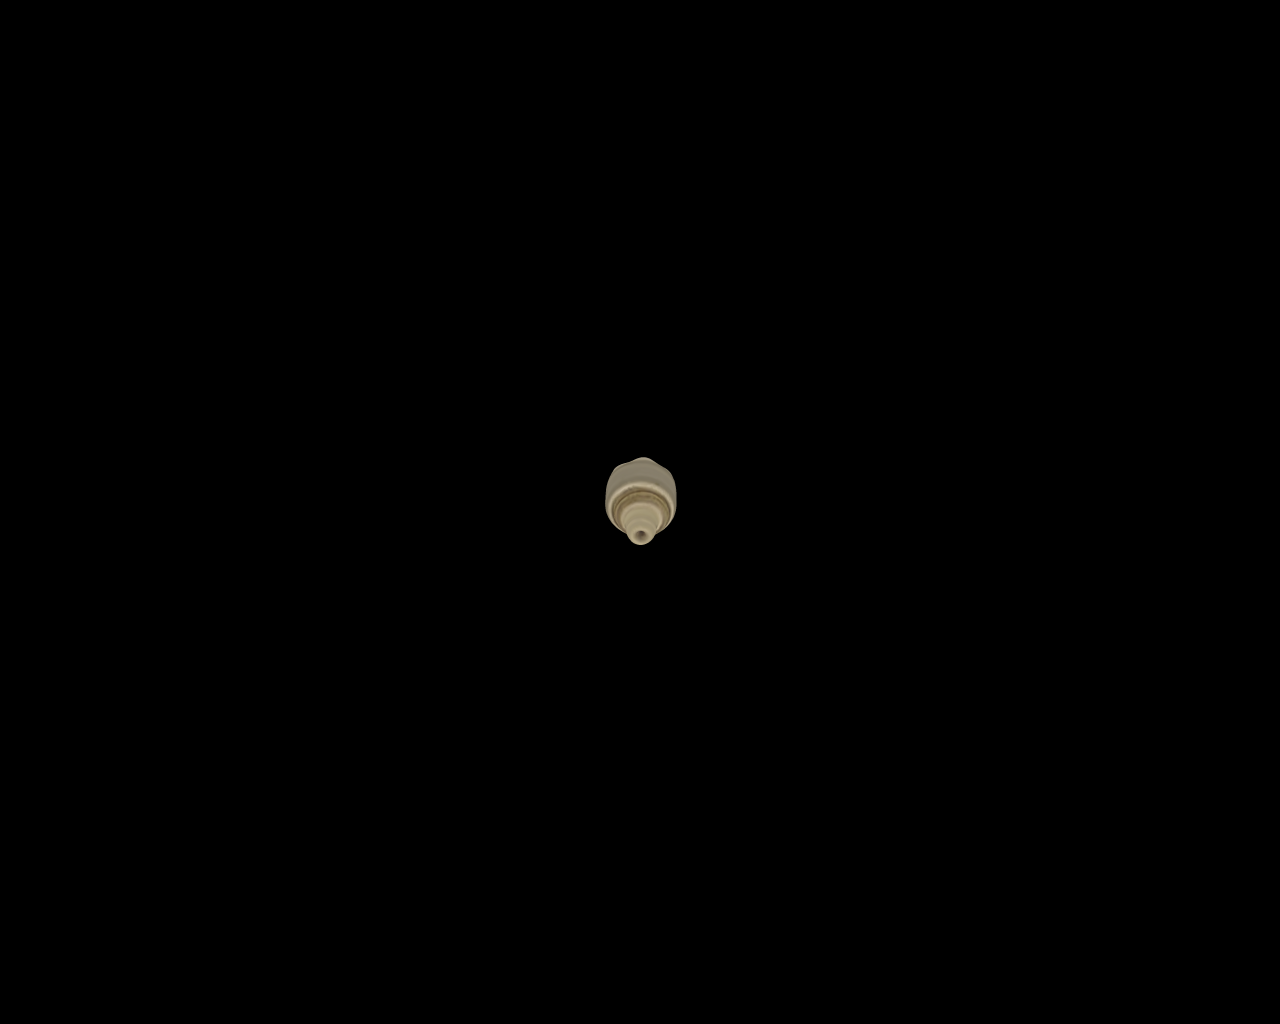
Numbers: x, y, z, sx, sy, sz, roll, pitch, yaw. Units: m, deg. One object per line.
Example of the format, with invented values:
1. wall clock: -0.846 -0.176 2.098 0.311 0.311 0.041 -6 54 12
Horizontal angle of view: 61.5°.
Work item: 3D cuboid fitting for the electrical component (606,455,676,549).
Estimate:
1. electrical component: 0.001 -0.003 0.650 0.043 0.043 0.062 0 34 0
